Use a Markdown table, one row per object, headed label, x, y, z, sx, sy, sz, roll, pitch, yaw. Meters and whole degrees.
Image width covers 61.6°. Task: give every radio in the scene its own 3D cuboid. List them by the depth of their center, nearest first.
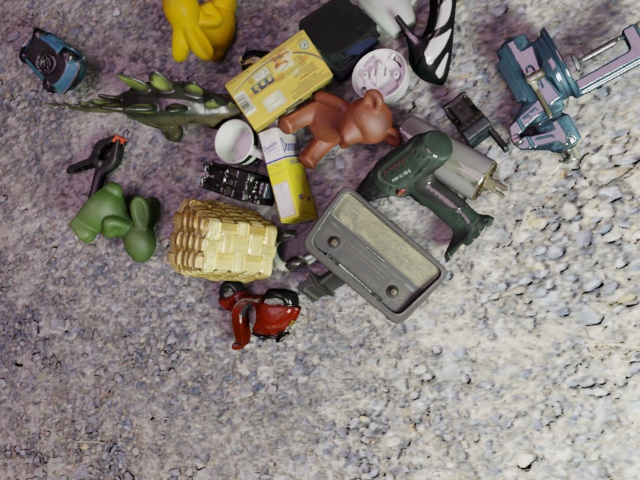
| label | x | y | z | sx | sy | sz | roll | pitch | yaw |
| --- | --- | --- | --- | --- | --- | --- | --- | --- | --- |
| radio | 0.089 | 0.027 | 0.922 | 0.229 | 0.073 | 0.131 | 40 | 94 | 1 |

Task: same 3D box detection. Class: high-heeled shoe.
| label | x | y | z | sx | sy | sz | roll | pitch | yaw |
| --- | --- | --- | --- | --- | --- | --- | --- | --- | --- |
| high-heeled shoe | 0.237 | -0.393 | 0.928 | 0.249 | 0.086 | 0.145 | -46 | 106 | -2 |

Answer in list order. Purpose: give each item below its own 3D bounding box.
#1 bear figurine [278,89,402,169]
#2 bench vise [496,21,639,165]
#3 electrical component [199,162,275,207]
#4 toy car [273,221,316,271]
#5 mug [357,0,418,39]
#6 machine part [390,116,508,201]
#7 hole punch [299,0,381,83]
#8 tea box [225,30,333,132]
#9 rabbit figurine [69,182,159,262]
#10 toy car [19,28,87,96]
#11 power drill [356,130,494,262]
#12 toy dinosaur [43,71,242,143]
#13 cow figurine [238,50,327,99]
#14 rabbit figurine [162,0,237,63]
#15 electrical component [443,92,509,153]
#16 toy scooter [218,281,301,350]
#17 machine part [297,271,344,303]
| label | x | y | z | sx | sy | sz | roll | pitch | yaw |
| --- | --- | --- | --- | --- | --- | --- | --- | --- | --- |
| bear figurine | 0.037 | -0.192 | 0.936 | 0.132 | 0.120 | 0.196 | -41 | 33 | -14 |
| bench vise | 0.393 | -0.242 | 0.823 | 0.241 | 0.129 | 0.223 | -29 | 77 | 26 |
| electrical component | -0.145 | -0.106 | 1.041 | 0.134 | 0.115 | 0.058 | 18 | 99 | 22 |
| toy car | -0.002 | -0.003 | 1.011 | 0.202 | 0.056 | 0.073 | -25 | 76 | 18 |
| mug | 0.134 | -0.425 | 0.961 | 0.109 | 0.081 | 0.107 | -30 | 90 | 7 |
| machine part | 0.209 | -0.140 | 0.917 | 0.243 | 0.079 | 0.079 | 34 | 101 | 20 |
| hole punch | 0.036 | -0.373 | 0.999 | 0.116 | 0.092 | 0.142 | -37 | 67 | -8 |
| tea box | -0.072 | -0.279 | 0.955 | 0.170 | 0.068 | 0.098 | -33 | 97 | 2 |
| rabbit figurine | -0.417 | -0.034 | 1.169 | 0.170 | 0.121 | 0.159 | 42 | 97 | -1 |
| toy car | -0.604 | -0.408 | 1.243 | 0.162 | 0.103 | 0.109 | 41 | 104 | 7 |
| power drill | 0.176 | -0.066 | 0.904 | 0.207 | 0.086 | 0.232 | 52 | 147 | 7 |
| toy dinosaur | -0.323 | -0.271 | 1.075 | 0.472 | 0.198 | 0.105 | -2 | 85 | 21 |
| cow figurine | -0.071 | -0.319 | 1.027 | 0.168 | 0.098 | 0.068 | 19 | 89 | 22 |
| rabbit figurine | -0.255 | -0.432 | 1.065 | 0.122 | 0.173 | 0.162 | 5 | 86 | 18 |
| electrical component | 0.262 | -0.184 | 0.900 | 0.048 | 0.075 | 0.119 | -36 | 78 | 16 |
| toy scooter | -0.123 | 0.155 | 1.046 | 0.184 | 0.075 | 0.135 | 6 | 90 | 25 |
| machine part | 0.028 | 0.066 | 0.992 | 0.139 | 0.084 | 0.039 | -32 | 50 | 6 |
